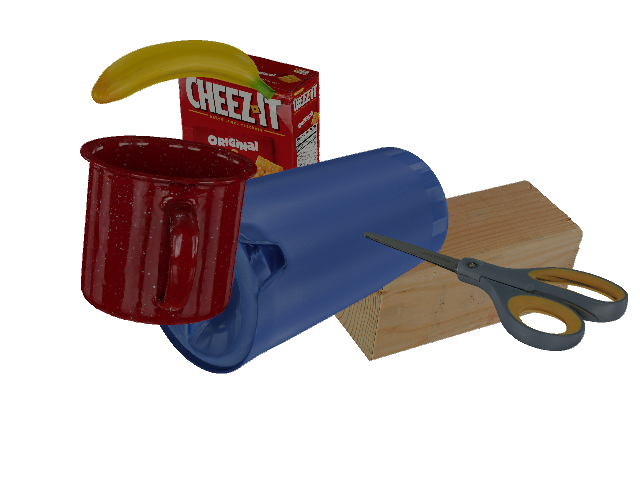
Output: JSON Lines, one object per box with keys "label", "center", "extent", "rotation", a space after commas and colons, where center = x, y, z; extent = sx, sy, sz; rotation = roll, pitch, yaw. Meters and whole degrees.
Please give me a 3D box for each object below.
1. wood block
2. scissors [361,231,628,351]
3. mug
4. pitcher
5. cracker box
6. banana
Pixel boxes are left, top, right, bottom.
{"label": "wood block", "center": [0.117, 0.022, 0.954], "extent": [0.205, 0.090, 0.091], "rotation": [-13, 40, -24]}
{"label": "scissors", "center": [0.106, 0.032, 0.733], "extent": [0.202, 0.016, 0.096], "rotation": [11, 31, 21]}
{"label": "mug", "center": [-0.081, -0.002, 0.560], "extent": [0.093, 0.081, 0.117], "rotation": [2, 18, -20]}
{"label": "pitcher", "center": [-0.018, 0.005, 0.848], "extent": [0.149, 0.145, 0.242], "rotation": [34, 38, 32]}
{"label": "cracker box", "center": [-0.087, -0.115, 1.310], "extent": [0.164, 0.214, 0.072], "rotation": [17, 38, 24]}
{"label": "banana", "center": [-0.141, -0.172, 1.073], "extent": [0.197, 0.070, 0.037], "rotation": [-7, -39, -29]}
